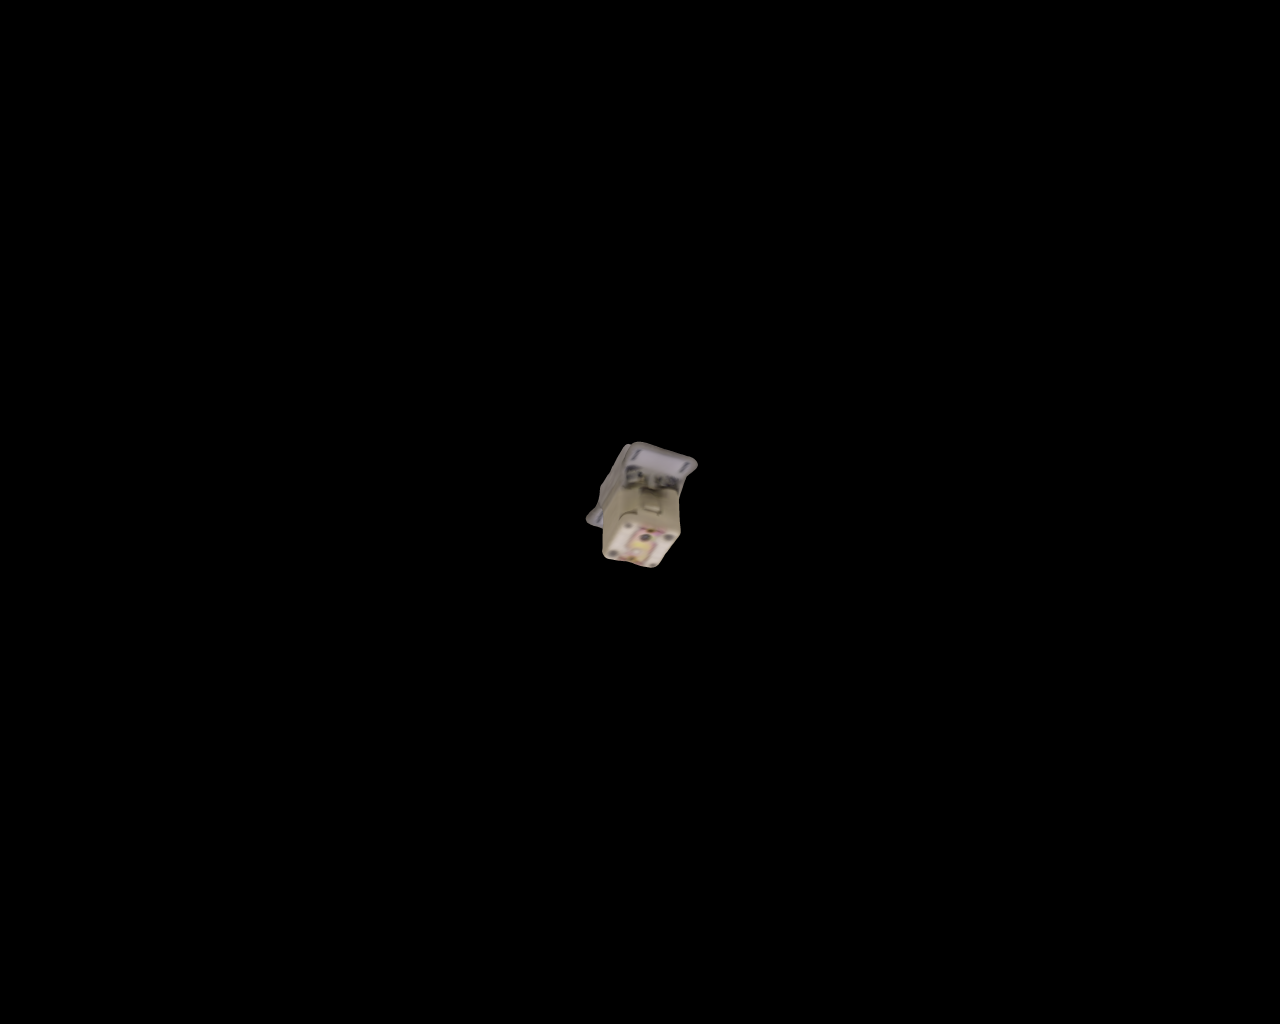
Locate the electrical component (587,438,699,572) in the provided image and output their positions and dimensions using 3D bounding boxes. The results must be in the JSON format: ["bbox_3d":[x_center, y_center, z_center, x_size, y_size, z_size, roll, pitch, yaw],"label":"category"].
[{"bbox_3d":[0.001,-0.003,0.650,0.042,0.064,0.080,14,-42,-16],"label":"electrical component"}]
